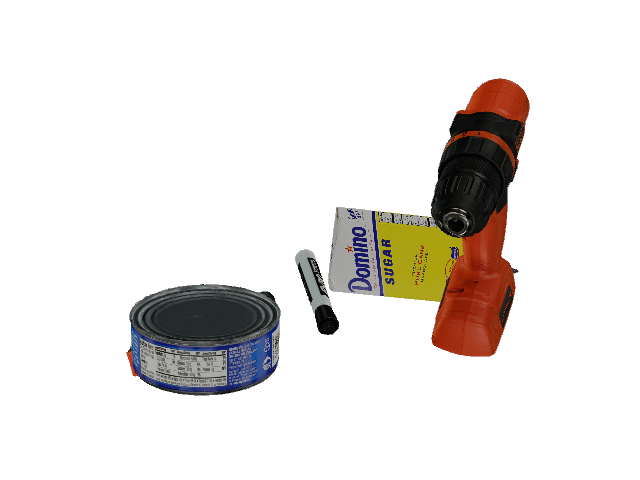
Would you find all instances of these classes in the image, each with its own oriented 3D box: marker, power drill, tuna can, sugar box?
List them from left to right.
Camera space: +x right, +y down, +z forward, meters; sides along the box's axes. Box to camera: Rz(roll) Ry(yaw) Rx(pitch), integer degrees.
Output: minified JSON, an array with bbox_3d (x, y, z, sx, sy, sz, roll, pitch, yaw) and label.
[{"bbox_3d":[-0.066,0.056,0.612,0.086,0.034,0.086,1,19,0],"label":"tuna can"},{"bbox_3d":[-0.004,0.046,0.952,0.020,0.020,0.121,0,30,-12],"label":"marker"},{"bbox_3d":[0.100,0.019,1.215,0.176,0.093,0.048,4,22,-3],"label":"sugar box"},{"bbox_3d":[0.118,-0.006,0.803,0.057,0.188,0.184,11,37,16],"label":"power drill"}]

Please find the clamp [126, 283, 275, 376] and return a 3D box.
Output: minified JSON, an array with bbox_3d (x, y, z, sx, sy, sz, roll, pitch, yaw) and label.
[{"bbox_3d":[-0.130,0.092,1.137,0.120,0.039,0.171,-7,23,35],"label":"clamp"}]
